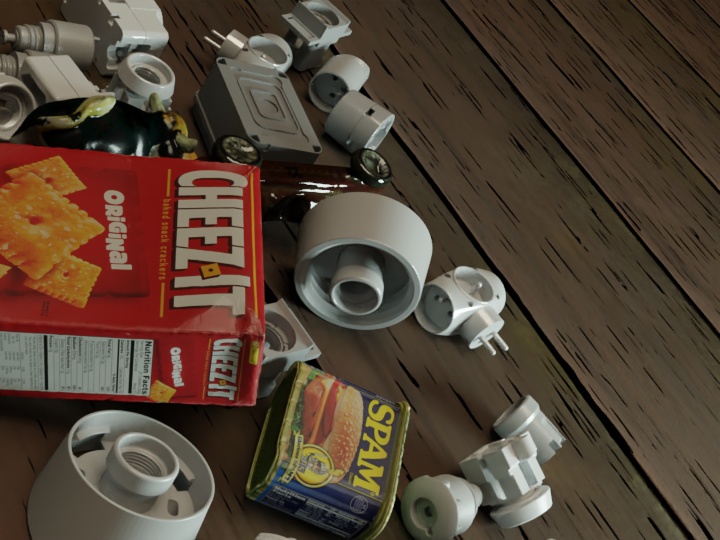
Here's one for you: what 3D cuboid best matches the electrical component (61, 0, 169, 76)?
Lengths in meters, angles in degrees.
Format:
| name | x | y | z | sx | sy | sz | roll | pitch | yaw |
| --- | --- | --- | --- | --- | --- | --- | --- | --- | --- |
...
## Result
| name | x | y | z | sx | sy | sz | roll | pitch | yaw |
| --- | --- | --- | --- | --- | --- | --- | --- | --- | --- |
| electrical component | -0.212 | -0.217 | 0.945 | 0.056 | 0.050 | 0.089 | -9 | 56 | -46 |

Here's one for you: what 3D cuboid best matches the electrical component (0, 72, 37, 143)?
| name | x | y | z | sx | sy | sz | roll | pitch | yaw |
| --- | --- | --- | --- | --- | --- | --- | --- | --- | --- |
| electrical component | -0.265 | -0.117 | 0.770 | 0.055 | 0.066 | 0.048 | 19 | 20 | 39 |

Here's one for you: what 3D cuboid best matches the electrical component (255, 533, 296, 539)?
| name | x | y | z | sx | sy | sz | roll | pitch | yaw |
| --- | --- | --- | --- | --- | --- | --- | --- | --- | --- |
| electrical component | -0.053 | 0.187 | 0.624 | 0.043 | 0.043 | 0.081 | 35 | 35 | -3 |

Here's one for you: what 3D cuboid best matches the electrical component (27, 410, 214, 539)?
| name | x | y | z | sx | sy | sz | roll | pitch | yaw |
| --- | --- | --- | --- | --- | --- | --- | --- | --- | --- |
| electrical component | -0.136 | 0.131 | 0.621 | 0.099 | 0.064 | 0.099 | 27 | 22 | -12 |

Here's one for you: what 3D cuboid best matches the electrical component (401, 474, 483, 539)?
| name | x | y | z | sx | sy | sz | roll | pitch | yaw |
| --- | --- | --- | --- | --- | --- | --- | --- | --- | --- |
| electrical component | 0.062 | 0.164 | 0.752 | 0.062 | 0.048 | 0.048 | -3 | 51 | -52 |

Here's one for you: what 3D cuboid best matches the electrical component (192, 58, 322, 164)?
| name | x | y | z | sx | sy | sz | roll | pitch | yaw |
| --- | --- | --- | --- | --- | --- | --- | --- | --- | --- |
| electrical component | -0.092 | -0.123 | 0.935 | 0.078 | 0.057 | 0.113 | 6 | 45 | -37 |

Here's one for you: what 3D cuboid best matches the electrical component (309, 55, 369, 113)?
| name | x | y | z | sx | sy | sz | roll | pitch | yaw |
| --- | --- | --- | --- | --- | --- | --- | --- | --- | --- |
| electrical component | -0.019 | -0.195 | 1.094 | 0.043 | 0.043 | 0.081 | 35 | 34 | -4 |

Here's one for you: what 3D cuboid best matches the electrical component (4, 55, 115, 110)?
| name | x | y | z | sx | sy | sz | roll | pitch | yaw |
| --- | --- | --- | --- | --- | --- | --- | --- | --- | --- |
| electrical component | -0.221 | -0.124 | 0.817 | 0.077 | 0.065 | 0.047 | -16 | 61 | -49 |

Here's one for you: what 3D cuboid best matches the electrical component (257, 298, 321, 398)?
| name | x | y | z | sx | sy | sz | roll | pitch | yaw |
| --- | --- | --- | --- | --- | --- | --- | --- | --- | --- |
| electrical component | -0.073 | 0.058 | 0.738 | 0.081 | 0.063 | 0.042 | -11 | 56 | -47 |

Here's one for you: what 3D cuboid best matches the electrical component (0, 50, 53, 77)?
| name | x | y | z | sx | sy | sz | roll | pitch | yaw |
| --- | --- | --- | --- | --- | --- | --- | --- | --- | --- |
| electrical component | -0.261 | -0.151 | 0.836 | 0.078 | 0.040 | 0.040 | 5 | 46 | -37 |

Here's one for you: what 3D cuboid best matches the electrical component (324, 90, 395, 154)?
| name | x | y | z | sx | sy | sz | roll | pitch | yaw |
| --- | --- | --- | --- | --- | --- | --- | --- | --- | --- |
| electrical component | -0.002 | -0.141 | 1.038 | 0.047 | 0.055 | 0.055 | 37 | 35 | 7 |

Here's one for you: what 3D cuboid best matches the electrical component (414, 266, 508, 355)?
| name | x | y | z | sx | sy | sz | roll | pitch | yaw |
| --- | --- | --- | --- | --- | --- | --- | --- | --- | --- |
| electrical component | 0.097 | 0.040 | 0.923 | 0.077 | 0.044 | 0.079 | -12 | 57 | -47 |

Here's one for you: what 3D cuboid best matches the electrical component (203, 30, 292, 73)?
| name | x | y | z | sx | sy | sz | roll | pitch | yaw |
| --- | --- | --- | --- | --- | --- | --- | --- | --- | --- |
| electrical component | -0.112 | -0.201 | 1.020 | 0.079 | 0.044 | 0.077 | 34 | 35 | -4 |

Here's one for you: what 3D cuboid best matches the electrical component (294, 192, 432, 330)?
| name | x | y | z | sx | sy | sz | roll | pitch | yaw |
| --- | --- | --- | --- | --- | --- | --- | --- | --- | --- |
| electrical component | 0.000 | 0.000 | 0.835 | 0.108 | 0.108 | 0.060 | 26 | 42 | -15 |

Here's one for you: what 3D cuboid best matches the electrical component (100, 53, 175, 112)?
| name | x | y | z | sx | sy | sz | roll | pitch | yaw |
| --- | --- | --- | --- | --- | --- | --- | --- | --- | --- |
| electrical component | -0.182 | -0.144 | 0.883 | 0.066 | 0.055 | 0.048 | -3 | 51 | -43 |

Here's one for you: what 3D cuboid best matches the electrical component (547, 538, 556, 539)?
| name | x | y | z | sx | sy | sz | roll | pitch | yaw |
| --- | --- | --- | --- | --- | --- | --- | --- | --- | --- |
| electrical component | 0.115 | 0.206 | 0.732 | 0.048 | 0.062 | 0.048 | 23 | 37 | -19 |

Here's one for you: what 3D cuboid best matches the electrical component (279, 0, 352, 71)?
| name | x | y | z | sx | sy | sz | roll | pitch | yaw |
| --- | --- | --- | --- | --- | --- | --- | --- | --- | --- |
| electrical component | -0.051 | -0.240 | 1.101 | 0.042 | 0.063 | 0.081 | 45 | 36 | 10 |

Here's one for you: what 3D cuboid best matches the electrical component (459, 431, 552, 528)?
| name | x | y | z | sx | sy | sz | roll | pitch | yaw |
| --- | --- | --- | --- | --- | --- | --- | --- | --- | --- |
| electrical component | 0.110 | 0.155 | 0.790 | 0.048 | 0.066 | 0.055 | -22 | 85 | -46 |

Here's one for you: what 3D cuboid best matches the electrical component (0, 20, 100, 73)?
| name | x | y | z | sx | sy | sz | roll | pitch | yaw |
| --- | --- | --- | --- | --- | --- | --- | --- | --- | --- |
| electrical component | -0.255 | -0.185 | 0.880 | 0.078 | 0.040 | 0.040 | 1 | 48 | -40 |

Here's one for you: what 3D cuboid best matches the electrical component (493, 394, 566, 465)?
| name | x | y | z | sx | sy | sz | roll | pitch | yaw |
| --- | --- | --- | --- | --- | --- | --- | --- | --- | --- |
| electrical component | 0.136 | 0.129 | 0.860 | 0.046 | 0.040 | 0.040 | 47 | 35 | 3 |
